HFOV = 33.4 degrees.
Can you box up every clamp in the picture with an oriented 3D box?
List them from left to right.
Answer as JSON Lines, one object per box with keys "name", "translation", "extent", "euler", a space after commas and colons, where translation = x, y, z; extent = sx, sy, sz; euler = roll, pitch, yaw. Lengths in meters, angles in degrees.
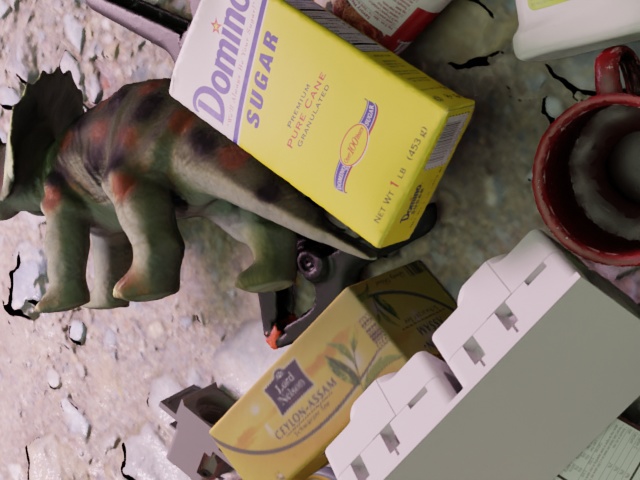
{"name": "clamp", "translation": [-0.088, -0.144, 0.769], "extent": [0.165, 0.036, 0.210], "euler": [-27, 93, 47]}
{"name": "clamp", "translation": [-0.005, 0.001, 0.750], "extent": [0.120, 0.039, 0.172], "euler": [47, 122, 17]}

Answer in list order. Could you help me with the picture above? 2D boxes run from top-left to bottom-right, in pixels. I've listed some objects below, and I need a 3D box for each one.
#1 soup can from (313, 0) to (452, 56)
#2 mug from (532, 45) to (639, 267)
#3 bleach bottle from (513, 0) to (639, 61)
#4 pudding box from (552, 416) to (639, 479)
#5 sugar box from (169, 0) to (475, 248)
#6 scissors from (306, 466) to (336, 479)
{"name": "soup can", "translation": [0.051, -0.164, 0.659], "extent": [0.102, 0.068, 0.068], "euler": [-44, 76, 31]}
{"name": "mug", "translation": [0.174, -0.050, 0.594], "extent": [0.093, 0.081, 0.117], "euler": [-11, 95, 35]}
{"name": "bleach bottle", "translation": [0.139, -0.233, 0.590], "extent": [0.103, 0.067, 0.251], "euler": [-9, 93, 36]}
{"name": "pudding box", "translation": [0.190, 0.162, 0.639], "extent": [0.114, 0.039, 0.090], "euler": [30, 88, 23]}
{"name": "sugar box", "translation": [-0.005, -0.083, 0.624], "extent": [0.176, 0.048, 0.093], "euler": [35, 116, 21]}
{"name": "scissors", "translation": [0.045, 0.174, 0.771], "extent": [0.096, 0.016, 0.202], "euler": [47, 121, 16]}
